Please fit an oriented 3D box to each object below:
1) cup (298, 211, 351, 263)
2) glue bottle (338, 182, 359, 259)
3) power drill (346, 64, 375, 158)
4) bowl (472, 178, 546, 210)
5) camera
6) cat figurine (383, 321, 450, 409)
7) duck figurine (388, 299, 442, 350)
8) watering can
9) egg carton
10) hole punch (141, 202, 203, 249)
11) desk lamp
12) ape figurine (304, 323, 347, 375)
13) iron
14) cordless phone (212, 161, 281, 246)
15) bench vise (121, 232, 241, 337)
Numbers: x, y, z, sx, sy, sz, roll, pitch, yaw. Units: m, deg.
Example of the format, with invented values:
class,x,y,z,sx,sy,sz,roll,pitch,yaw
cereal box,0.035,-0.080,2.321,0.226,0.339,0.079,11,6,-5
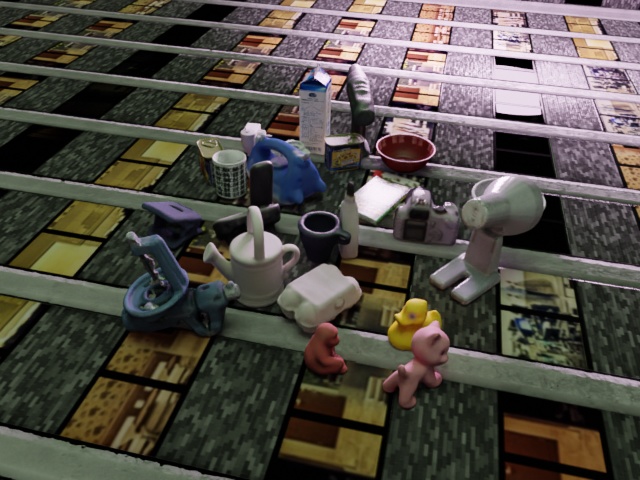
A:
class,x,y,z,sx,sy,sz,roll,pitch,yaw
cup,0.011,0.004,1.198,0.117,0.095,0.092,19,41,21
glue bottle,0.060,-0.048,1.204,0.037,0.173,0.078,-4,38,-7
power drill,0.102,-0.343,1.561,0.075,0.208,0.229,-3,38,-6
bowl,0.432,-0.073,1.332,0.167,0.075,0.167,1,38,-1
camera,0.242,-0.069,1.298,0.143,0.101,0.137,7,38,6
cat figurine,0.166,0.194,0.939,0.128,0.118,0.067,-29,47,-34
duck figurine,0.174,0.143,1.032,0.105,0.086,0.077,-15,41,-21
watering can,-0.127,0.028,1.080,0.173,0.194,0.100,-22,43,-27
egg carton,0.001,0.109,1.082,0.151,0.069,0.107,-30,48,-34
hole punch,-0.324,-0.050,1.259,0.108,0.091,0.101,25,43,27
desk lamp,0.332,-0.010,1.133,0.204,0.214,0.117,-28,46,-33
ape figurine,0.011,0.180,0.972,0.076,0.092,0.078,3,38,2
iron,-0.104,-0.191,1.410,0.257,0.141,0.119,32,47,33
cordless phone,-0.159,-0.082,1.229,0.148,0.185,0.093,-20,43,-26
bench vise,-0.252,0.068,1.002,0.208,0.220,0.121,-13,40,-18
